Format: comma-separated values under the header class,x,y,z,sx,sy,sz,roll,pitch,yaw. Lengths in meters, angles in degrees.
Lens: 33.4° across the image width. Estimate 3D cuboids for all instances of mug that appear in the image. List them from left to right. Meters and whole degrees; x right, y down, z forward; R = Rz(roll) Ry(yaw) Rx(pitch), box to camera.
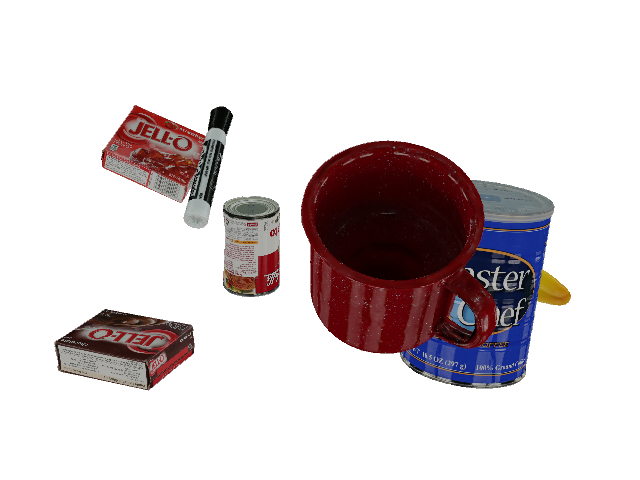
class,x,y,z,sx,sy,sz,roll,pitch,yaw
mug,0.045,0.014,0.567,0.117,0.093,0.081,36,-28,21

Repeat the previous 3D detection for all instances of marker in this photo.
class,x,y,z,sx,sy,sz,roll,pitch,yaw
marker,-0.089,-0.062,0.857,0.020,0.121,0.020,6,-37,4

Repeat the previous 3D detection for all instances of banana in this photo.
class,x,y,z,sx,sy,sz,roll,pitch,yaw
banana,0.156,0.034,1.096,0.198,0.037,0.069,7,37,10

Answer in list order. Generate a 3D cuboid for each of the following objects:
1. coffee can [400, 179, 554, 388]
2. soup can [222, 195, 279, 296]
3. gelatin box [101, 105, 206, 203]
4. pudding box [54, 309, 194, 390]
class,x,y,z,sx,sy,sz,roll,pitch,yaw
coffee can,0.122,0.032,0.842,0.103,0.140,0.103,5,17,-2
soup can,-0.082,0.006,1.258,0.068,0.102,0.068,1,24,-1
gelatin box,-0.159,-0.086,1.045,0.089,0.073,0.030,25,-42,0
pudding box,-0.199,0.110,1.092,0.114,0.039,0.089,6,20,23
